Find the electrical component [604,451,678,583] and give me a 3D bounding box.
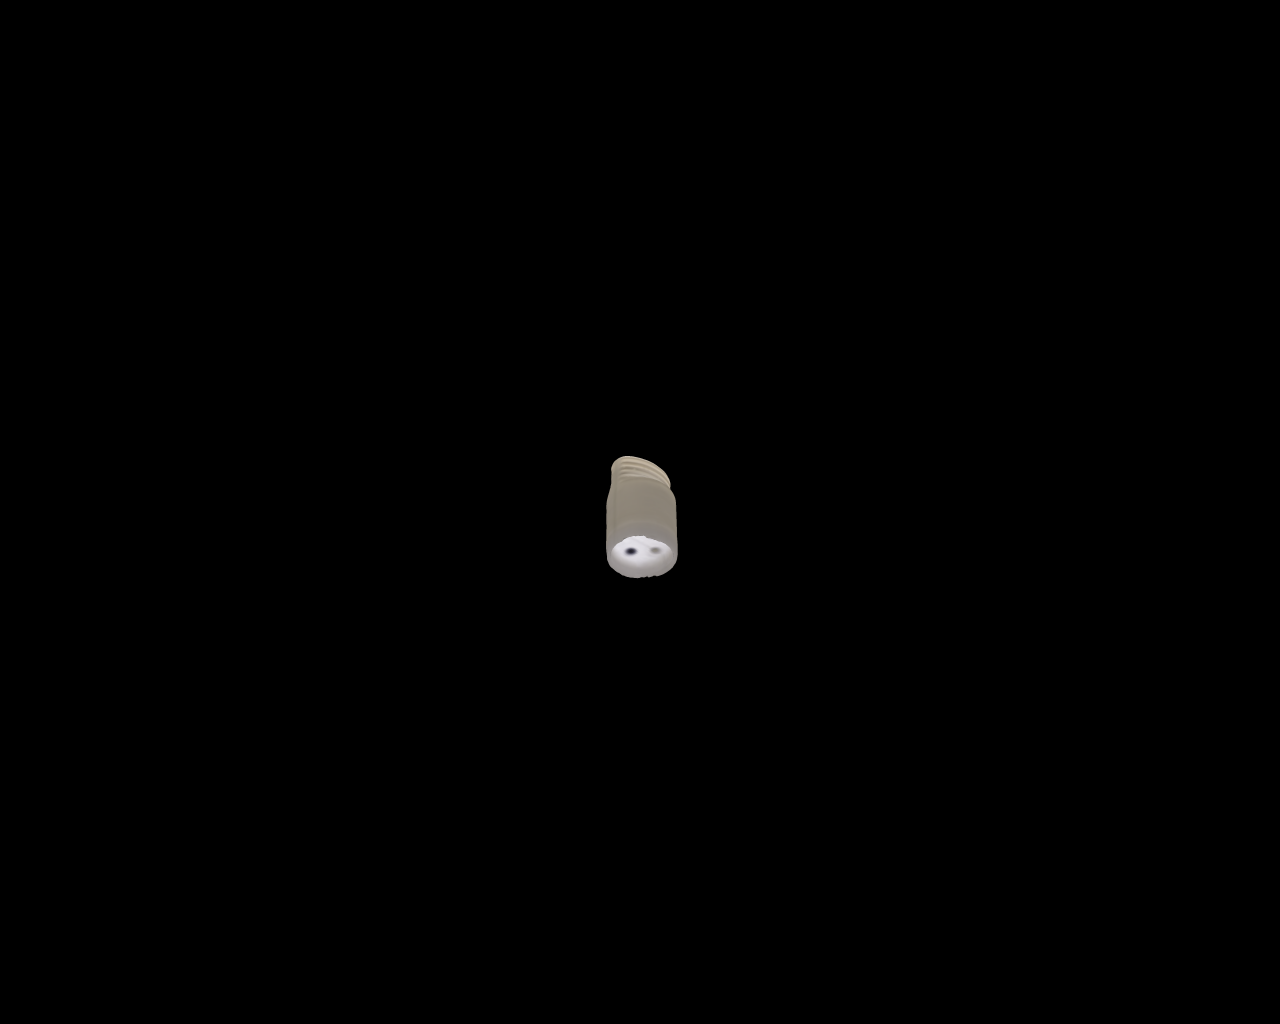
[{"bbox_3d":[0.001,-0.003,0.650,0.043,0.081,0.043,0,-40,0],"label":"electrical component"}]
